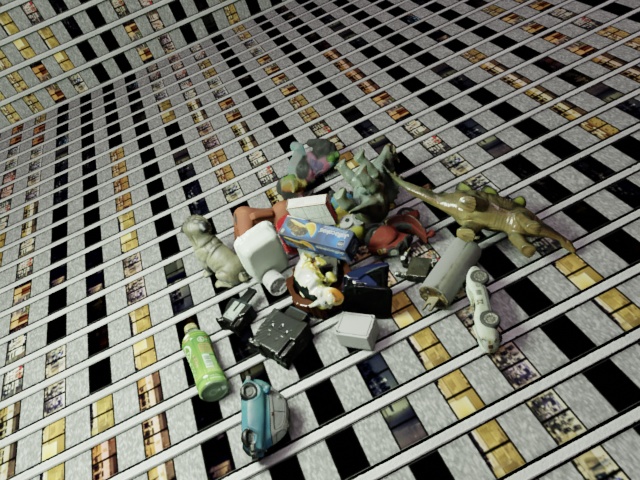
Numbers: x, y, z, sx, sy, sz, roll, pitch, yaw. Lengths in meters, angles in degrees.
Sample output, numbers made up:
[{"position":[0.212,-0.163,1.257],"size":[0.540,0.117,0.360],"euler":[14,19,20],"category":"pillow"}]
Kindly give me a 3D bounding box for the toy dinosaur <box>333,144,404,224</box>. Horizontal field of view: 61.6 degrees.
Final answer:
[{"position":[0.133,-0.116,1.400],"size":[0.131,0.192,0.405],"euler":[-36,24,31],"category":"toy dinosaur"}]

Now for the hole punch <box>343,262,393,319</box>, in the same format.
[{"position":[0.110,0.114,1.245],"size":[0.116,0.142,0.092],"euler":[3,48,7],"category":"hole punch"}]

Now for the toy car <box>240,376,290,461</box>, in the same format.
[{"position":[-0.112,0.361,1.104],"size":[0.103,0.109,0.162],"euler":[-4,51,-7],"category":"toy car"}]

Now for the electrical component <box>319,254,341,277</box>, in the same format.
[{"position":[0.020,0.060,1.335],"size":[0.063,0.021,0.094],"euler":[-11,40,11],"category":"electrical component"}]

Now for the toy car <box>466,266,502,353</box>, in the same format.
[{"position":[0.347,0.144,1.149],"size":[0.056,0.073,0.202],"euler":[-11,43,12],"category":"toy car"}]

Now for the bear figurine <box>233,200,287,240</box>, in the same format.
[{"position":[-0.148,-0.047,1.550],"size":[0.196,0.132,0.120],"euler":[-4,-2,-23],"category":"bear figurine"}]

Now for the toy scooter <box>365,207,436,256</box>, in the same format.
[{"position":[0.212,-0.012,1.371],"size":[0.184,0.075,0.135],"euler":[-38,42,-23],"category":"toy scooter"}]

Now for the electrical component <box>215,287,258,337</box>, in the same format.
[{"position":[-0.201,0.179,1.366],"size":[0.075,0.047,0.119],"euler":[12,52,32],"category":"electrical component"}]

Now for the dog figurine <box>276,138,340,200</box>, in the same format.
[{"position":[-0.036,-0.201,1.653],"size":[0.192,0.108,0.219],"euler":[-5,49,14],"category":"dog figurine"}]

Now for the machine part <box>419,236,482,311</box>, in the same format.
[{"position":[0.302,0.074,1.240],"size":[0.079,0.079,0.243],"euler":[18,56,36],"category":"machine part"}]

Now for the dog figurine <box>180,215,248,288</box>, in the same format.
[{"position":[-0.282,0.027,1.453],"size":[0.173,0.190,0.121],"euler":[12,52,30],"category":"dog figurine"}]

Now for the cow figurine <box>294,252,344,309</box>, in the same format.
[{"position":[-0.009,0.112,1.246],"size":[0.098,0.068,0.167],"euler":[-59,37,21],"category":"cow figurine"}]

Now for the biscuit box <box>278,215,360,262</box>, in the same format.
[{"position":[-0.003,-0.004,1.340],"size":[0.203,0.062,0.059],"euler":[13,63,30],"category":"biscuit box"}]

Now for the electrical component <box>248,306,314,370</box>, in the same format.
[{"position":[-0.084,0.221,1.267],"size":[0.115,0.058,0.134],"euler":[19,56,34],"category":"electrical component"}]

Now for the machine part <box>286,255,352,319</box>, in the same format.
[{"position":[0.003,0.113,1.343],"size":[0.179,0.056,0.179],"euler":[-12,42,11],"category":"machine part"}]

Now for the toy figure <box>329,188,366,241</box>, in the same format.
[{"position":[0.076,-0.068,1.471],"size":[0.082,0.089,0.180],"euler":[-32,41,8],"category":"toy figure"}]

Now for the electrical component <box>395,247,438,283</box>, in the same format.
[{"position":[0.239,0.061,1.304],"size":[0.102,0.045,0.078],"euler":[10,49,31],"category":"electrical component"}]

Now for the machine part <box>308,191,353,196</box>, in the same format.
[{"position":[0.029,-0.116,1.585],"size":[0.139,0.039,0.084],"euler":[0,55,21],"category":"machine part"}]

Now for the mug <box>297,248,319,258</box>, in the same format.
[{"position":[-0.007,0.016,1.424],"size":[0.107,0.080,0.109],"euler":[-19,17,11],"category":"mug"}]

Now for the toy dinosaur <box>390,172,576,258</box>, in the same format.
[{"position":[0.376,-0.070,1.283],"size":[0.472,0.105,0.198],"euler":[23,25,13],"category":"toy dinosaur"}]
